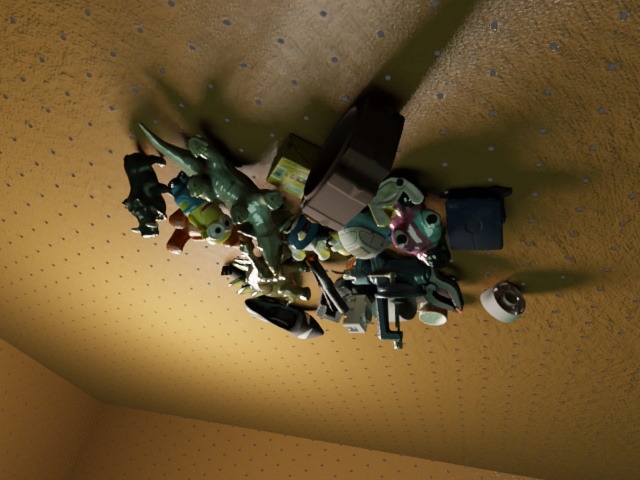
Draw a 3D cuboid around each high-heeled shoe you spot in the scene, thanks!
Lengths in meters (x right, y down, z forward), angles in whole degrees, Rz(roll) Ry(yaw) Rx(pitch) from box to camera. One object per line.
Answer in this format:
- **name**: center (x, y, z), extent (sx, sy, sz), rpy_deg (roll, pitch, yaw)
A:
- **high-heeled shoe**: center (-0.113, 0.230, 1.638), extent (0.249, 0.086, 0.145), rpy_deg (11, 161, 31)

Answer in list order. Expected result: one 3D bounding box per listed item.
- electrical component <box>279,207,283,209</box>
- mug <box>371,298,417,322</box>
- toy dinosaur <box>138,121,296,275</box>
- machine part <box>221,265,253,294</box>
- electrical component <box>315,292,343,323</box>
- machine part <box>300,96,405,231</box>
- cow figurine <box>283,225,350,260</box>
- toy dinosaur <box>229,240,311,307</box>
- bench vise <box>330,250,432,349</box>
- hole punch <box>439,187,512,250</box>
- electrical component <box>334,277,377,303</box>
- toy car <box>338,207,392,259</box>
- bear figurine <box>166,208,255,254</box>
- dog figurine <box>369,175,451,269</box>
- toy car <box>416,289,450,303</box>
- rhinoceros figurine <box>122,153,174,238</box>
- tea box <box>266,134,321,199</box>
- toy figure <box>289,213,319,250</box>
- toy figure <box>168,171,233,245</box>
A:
- **electrical component**: center (-0.112, -0.065, 1.270), extent (0.063, 0.021, 0.093), rpy_deg (-9, 138, 31)
- **mug**: center (0.177, 0.160, 1.370), extent (0.107, 0.081, 0.109), rpy_deg (-26, 89, 47)
- **toy dinosaur**: center (-0.198, -0.109, 1.142), extent (0.405, 0.131, 0.192), rpy_deg (43, 172, -3)
- **machine part**: center (-0.228, 0.118, 1.578), extent (0.084, 0.039, 0.138), rpy_deg (-11, 142, 47)
- **electrical component**: center (0.029, 0.199, 1.518), extent (0.075, 0.119, 0.047), rpy_deg (17, 117, -6)
- **machine part**: center (0.051, -0.135, 0.935), extent (0.087, 0.201, 0.201), rpy_deg (27, 146, -14)
- **cow figurine**: center (-0.001, -0.005, 1.278), extent (0.168, 0.068, 0.098), rpy_deg (-3, 137, 24)
- **toy dinosaur**: center (-0.124, 0.105, 1.440), extent (0.199, 0.105, 0.470), rpy_deg (-2, 154, 19)
- **bench vise**: center (0.153, 0.132, 1.252), extent (0.224, 0.240, 0.129), rpy_deg (-4, 180, 21)
- **hole punch**: center (0.312, -0.041, 1.078), extent (0.142, 0.092, 0.115), rpy_deg (1, 141, 27)
- **electrical component**: center (0.098, 0.150, 1.474), extent (0.134, 0.058, 0.115), rpy_deg (31, 142, -24)
- **toy car**: center (0.097, -0.013, 1.177), extent (0.161, 0.103, 0.109), rpy_deg (25, 148, -35)
- **bear figurine**: center (-0.256, -0.017, 1.307), extent (0.196, 0.132, 0.120), rpy_deg (22, 126, 1)
- **dog figurine**: center (0.198, -0.029, 1.125), extent (0.108, 0.192, 0.219), rpy_deg (-38, 157, 10)
- **toy car**: center (0.256, 0.135, 1.392), extent (0.202, 0.053, 0.089), rpy_deg (-14, 116, 35)
- **rhinoceros figurine**: center (-0.384, -0.100, 1.190), extent (0.073, 0.190, 0.112), rpy_deg (-9, -178, 31)
- **tea box**: center (-0.011, -0.130, 1.091), extent (0.169, 0.068, 0.098), rpy_deg (25, 146, -16)
- **toy figure**: center (-0.019, -0.044, 1.194), extent (0.058, 0.064, 0.154), rpy_deg (16, 125, -24)
- **toy figure**: center (-0.267, -0.071, 1.209), extent (0.180, 0.082, 0.089), rpy_deg (51, 175, -8)
